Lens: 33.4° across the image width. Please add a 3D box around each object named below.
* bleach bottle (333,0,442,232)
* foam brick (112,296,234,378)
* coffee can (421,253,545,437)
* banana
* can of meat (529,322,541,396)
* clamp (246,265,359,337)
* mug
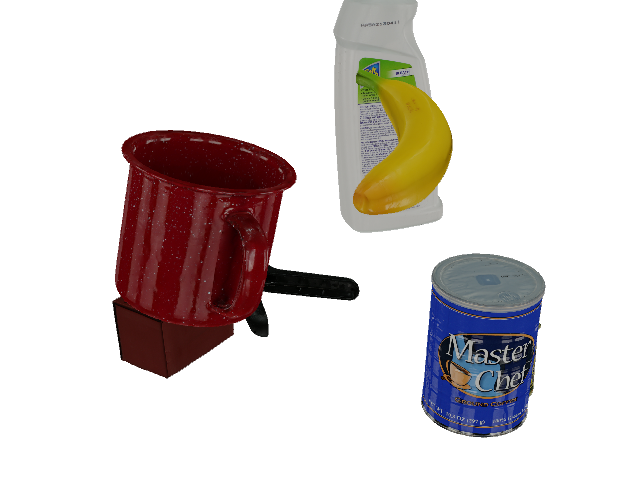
[{"bbox_3d":[0.064,-0.134,0.992,0.102,0.251,0.068,-10,30,-13],"label":"bleach bottle"},{"bbox_3d":[-0.110,0.059,0.811,0.053,0.051,0.078,15,31,35],"label":"foam brick"},{"bbox_3d":[0.150,0.097,0.999,0.103,0.140,0.103,1,26,-1],"label":"coffee can"},{"bbox_3d":[0.057,-0.065,0.733,0.069,0.037,0.197,3,30,0],"label":"banana"},{"bbox_3d":[0.207,0.139,1.196,0.058,0.084,0.101,8,14,27],"label":"can of meat"},{"bbox_3d":[-0.084,0.049,1.206,0.210,0.036,0.164,18,24,29],"label":"clamp"},{"bbox_3d":[-0.059,-0.001,0.566,0.093,0.081,0.117,-3,26,-34],"label":"mug"}]
